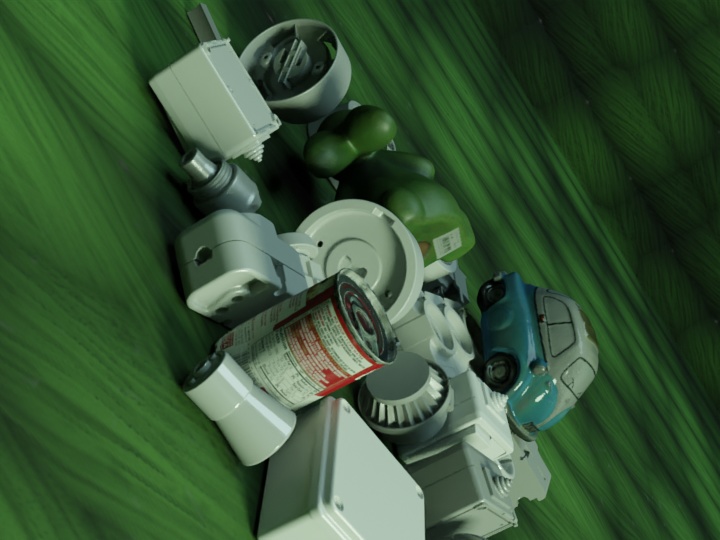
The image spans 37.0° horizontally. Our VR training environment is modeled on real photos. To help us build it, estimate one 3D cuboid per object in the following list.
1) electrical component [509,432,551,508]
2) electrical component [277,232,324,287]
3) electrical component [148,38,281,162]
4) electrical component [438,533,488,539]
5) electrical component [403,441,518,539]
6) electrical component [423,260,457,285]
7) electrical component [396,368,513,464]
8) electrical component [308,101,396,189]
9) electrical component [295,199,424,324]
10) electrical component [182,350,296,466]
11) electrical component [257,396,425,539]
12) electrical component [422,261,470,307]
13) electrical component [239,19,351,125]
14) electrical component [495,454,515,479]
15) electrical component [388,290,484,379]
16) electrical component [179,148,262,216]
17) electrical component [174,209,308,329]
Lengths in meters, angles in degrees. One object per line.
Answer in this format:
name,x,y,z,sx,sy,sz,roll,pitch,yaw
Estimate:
electrical component,0.144,0.183,1.057,0.089,0.050,0.056,60,20,-2
electrical component,-0.052,0.005,0.816,0.066,0.048,0.055,25,47,-60
electrical component,-0.109,-0.119,0.819,0.096,0.061,0.061,58,19,-7
electrical component,0.067,0.226,0.750,0.051,0.080,0.080,12,52,-59
electrical component,0.070,0.170,0.811,0.062,0.096,0.061,40,26,-47
electrical component,0.044,-0.032,1.092,0.108,0.060,0.108,50,21,-28
electrical component,0.083,0.133,0.898,0.061,0.096,0.061,46,24,-38
electrical component,0.002,-0.124,1.113,0.108,0.060,0.108,51,21,-28
electrical component,0.000,0.000,0.867,0.108,0.108,0.060,65,13,11
electrical component,-0.076,0.081,0.652,0.065,0.044,0.044,50,21,-18
electrical component,-0.009,0.156,0.689,0.108,0.056,0.108,52,21,-25
electrical component,0.083,0.011,1.161,0.064,0.042,0.081,46,23,-28
electrical component,-0.060,-0.185,0.993,0.064,0.099,0.099,40,27,-60
electrical component,0.109,0.176,0.981,0.055,0.047,0.055,51,21,-28
electrical component,0.066,0.071,0.999,0.150,0.062,0.089,19,45,-63
electrical component,-0.104,-0.061,0.777,0.062,0.043,0.043,47,23,-33
electrical component,-0.079,0.001,0.734,0.095,0.054,0.059,34,32,-53
